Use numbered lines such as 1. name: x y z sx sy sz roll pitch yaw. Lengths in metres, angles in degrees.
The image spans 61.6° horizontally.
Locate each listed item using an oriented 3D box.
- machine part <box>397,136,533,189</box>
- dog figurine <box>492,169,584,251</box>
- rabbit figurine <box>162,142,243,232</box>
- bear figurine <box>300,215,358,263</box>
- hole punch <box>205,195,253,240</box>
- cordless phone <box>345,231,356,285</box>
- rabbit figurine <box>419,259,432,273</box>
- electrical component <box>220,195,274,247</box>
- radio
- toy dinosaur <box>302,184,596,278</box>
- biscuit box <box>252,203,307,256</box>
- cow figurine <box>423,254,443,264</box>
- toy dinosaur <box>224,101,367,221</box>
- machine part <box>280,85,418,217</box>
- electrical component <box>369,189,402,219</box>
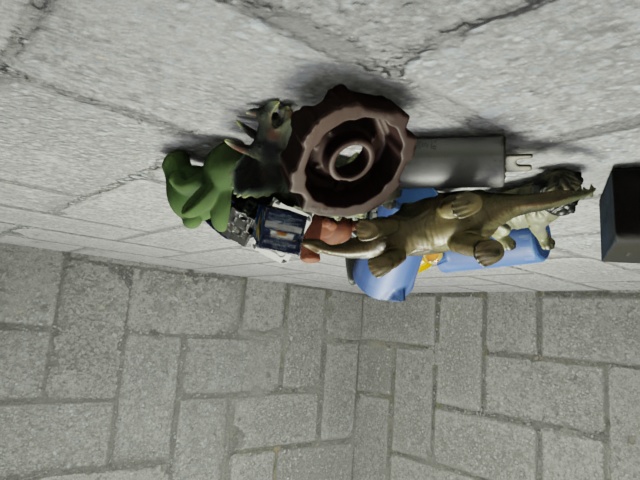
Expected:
1. machine part: 0.186 -0.115 0.799 0.243 0.079 0.079 2 170 17
2. dog figurine: 0.371 -0.072 0.976 0.172 0.121 0.190 -2 155 14
3. rabbit figurine: -0.194 -0.099 0.911 0.121 0.159 0.170 22 147 -32
4. bear figurine: -0.001 -0.008 1.127 0.120 0.132 0.195 4 172 34
5. hole punch: -0.174 -0.051 1.159 0.115 0.092 0.142 17 -170 -46
6. cordless phone: 0.090 0.023 1.318 0.089 0.184 0.146 -3 168 13
7. rabbit figurine: 0.231 0.017 1.456 0.173 0.122 0.162 27 159 -18
8. electrical component: -0.133 -0.057 1.021 0.058 0.115 0.134 32 147 -3
9. radio: 0.538 -0.038 0.937 0.073 0.131 0.229 0 169 21
10. toy dinosaur: 0.204 -0.029 0.816 0.472 0.105 0.198 -8 -169 5
11. biscuit box: -0.067 -0.020 0.828 0.063 0.059 0.203 12 -177 -11
12. cow figurine: 0.225 -0.009 1.210 0.098 0.068 0.167 -4 -138 -45
13. toy dinosaur: -0.022 -0.098 0.898 0.192 0.131 0.404 15 177 15
14. machine part: 0.035 -0.109 0.691 0.179 0.056 0.179 -14 134 -15
15. electrical component: 0.106 -0.092 0.898 0.078 0.102 0.045 -26 -139 -22
